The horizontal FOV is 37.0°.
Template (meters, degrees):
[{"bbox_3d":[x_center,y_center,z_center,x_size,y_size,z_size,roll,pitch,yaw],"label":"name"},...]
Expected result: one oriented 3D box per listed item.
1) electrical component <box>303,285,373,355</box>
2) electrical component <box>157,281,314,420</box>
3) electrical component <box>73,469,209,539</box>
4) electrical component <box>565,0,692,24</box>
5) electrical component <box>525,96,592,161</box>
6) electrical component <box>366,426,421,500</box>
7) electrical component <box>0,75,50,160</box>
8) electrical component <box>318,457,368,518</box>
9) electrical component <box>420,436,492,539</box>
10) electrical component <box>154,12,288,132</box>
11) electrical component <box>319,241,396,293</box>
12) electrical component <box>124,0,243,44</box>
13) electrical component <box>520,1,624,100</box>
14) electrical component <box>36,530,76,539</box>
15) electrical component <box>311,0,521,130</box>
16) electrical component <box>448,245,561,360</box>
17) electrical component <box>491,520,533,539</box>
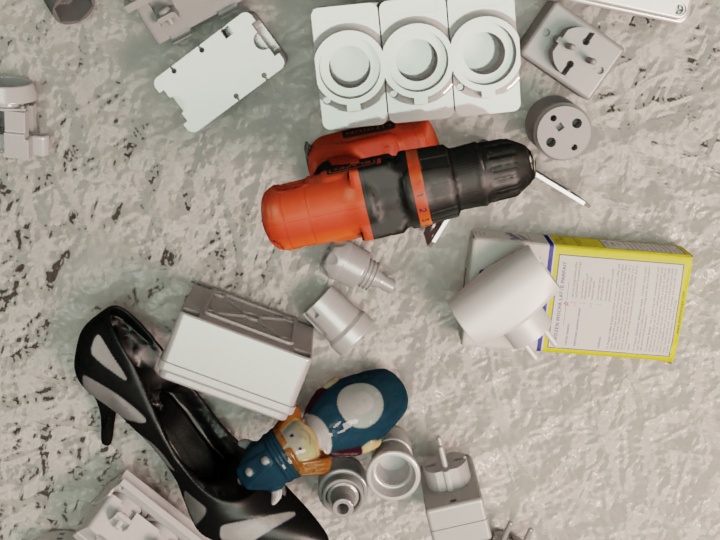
[{"bbox_3d":[-0.019,0.040,0.882,0.046,0.040,0.040,44,100,-5],"label":"electrical component"},{"bbox_3d":[-0.095,0.061,0.851,0.109,0.108,0.056,21,101,-6],"label":"electrical component"},{"bbox_3d":[-0.176,0.235,0.912,0.121,0.063,0.079,41,141,-10],"label":"electrical component"},{"bbox_3d":[0.199,-0.248,0.799,0.109,0.056,0.108,11,104,-3],"label":"electrical component"},{"bbox_3d":[0.154,-0.110,0.835,0.045,0.055,0.045,0,105,1],"label":"electrical component"},{"bbox_3d":[0.027,0.158,0.899,0.044,0.065,0.044,0,105,0],"label":"electrical component"},{"bbox_3d":[-0.275,-0.119,0.834,0.066,0.048,0.055,5,112,-2],"label":"electrical component"},{"bbox_3d":[-0.014,0.187,0.908,0.043,0.062,0.043,0,105,-1],"label":"electrical component"},{"bbox_3d":[0.074,0.176,0.895,0.047,0.083,0.075,-14,104,3],"label":"electrical component"},{"bbox_3d":[-0.104,-0.152,0.821,0.089,0.055,0.050,-35,102,8],"label":"electrical component"},{"bbox_3d":[0.000,0.000,0.874,0.061,0.035,0.035,28,103,-10],"label":"electrical component"},{"bbox_3d":[-0.114,-0.224,0.797,0.121,0.078,0.063,-26,125,6],"label":"electrical component"},{"bbox_3d":[0.160,-0.164,0.810,0.066,0.076,0.047,33,102,-8],"label":"electrical component"},{"bbox_3d":[-0.261,0.260,0.934,0.045,0.045,0.055,1,104,-1],"label":"electrical component"},{"bbox_3d":[0.042,-0.161,0.817,0.150,0.061,0.089,-6,105,1],"label":"electrical component"},{"bbox_3d":[0.122,0.034,0.833,0.077,0.044,0.079,-36,100,10],"label":"electrical component"},{"bbox_3d":[0.126,0.253,0.935,0.066,0.047,0.076,20,104,-6],"label":"electrical component"}]
